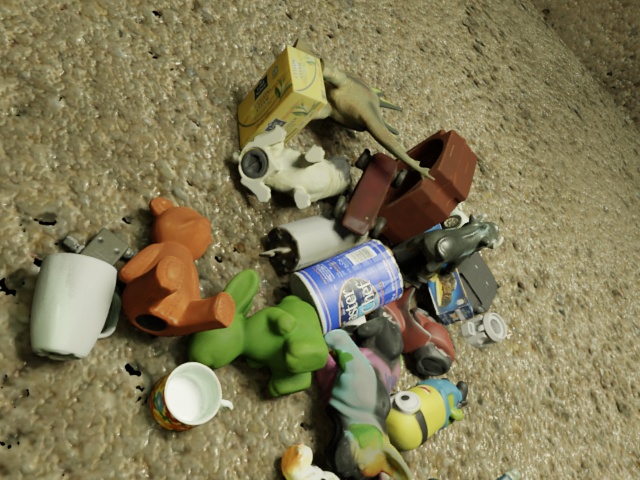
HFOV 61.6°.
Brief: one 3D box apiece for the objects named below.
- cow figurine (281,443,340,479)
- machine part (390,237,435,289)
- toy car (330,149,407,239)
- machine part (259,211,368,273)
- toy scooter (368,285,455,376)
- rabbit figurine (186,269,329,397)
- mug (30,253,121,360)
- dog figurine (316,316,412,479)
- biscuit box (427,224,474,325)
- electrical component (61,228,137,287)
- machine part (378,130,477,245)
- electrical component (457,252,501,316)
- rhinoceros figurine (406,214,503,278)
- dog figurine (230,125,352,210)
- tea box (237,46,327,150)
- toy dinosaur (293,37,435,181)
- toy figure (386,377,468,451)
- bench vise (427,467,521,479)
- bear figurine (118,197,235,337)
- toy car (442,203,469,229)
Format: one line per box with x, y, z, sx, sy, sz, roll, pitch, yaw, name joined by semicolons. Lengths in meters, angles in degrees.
-0.011;0.345;0.667;0.098;0.068;0.167;27;53;-32;cow figurine
0.169;0.028;0.978;0.039;0.084;0.139;55;19;-32;machine part
0.082;-0.077;0.905;0.089;0.053;0.202;29;50;-3;toy car
-0.002;-0.003;0.881;0.243;0.079;0.079;-19;77;-43;machine part
0.161;0.142;0.930;0.184;0.075;0.135;37;36;-17;toy scooter
-0.090;0.120;0.711;0.170;0.121;0.159;3;58;-22;rabbit figurine
-0.277;0.083;0.611;0.109;0.081;0.107;54;36;-56;mug
0.073;0.234;0.761;0.191;0.108;0.219;-8;64;-38;dog figurine
0.226;0.054;1.012;0.062;0.059;0.203;47;25;-53;biscuit box
-0.275;0.016;0.682;0.094;0.021;0.063;37;47;-15;electrical component
0.187;-0.098;1.003;0.087;0.201;0.201;44;44;-18;machine part
0.298;0.088;1.081;0.115;0.058;0.134;53;43;-4;electrical component
0.237;0.002;0.924;0.190;0.112;0.073;-10;61;-41;rhinoceros figurine
-0.043;-0.117;0.925;0.172;0.121;0.190;29;11;12;dog figurine
-0.068;-0.223;0.893;0.068;0.169;0.098;11;57;-35;tea box
0.055;-0.257;0.998;0.198;0.105;0.472;12;36;-33;toy dinosaur
0.168;0.270;0.852;0.180;0.082;0.089;-1;65;-43;toy figure
0.219;0.421;0.761;0.240;0.128;0.224;-27;65;-28;bench vise
-0.171;0.022;0.683;0.120;0.132;0.196;44;39;-32;bear figurine
0.277;-0.043;1.104;0.073;0.056;0.202;59;16;-30;toy car
